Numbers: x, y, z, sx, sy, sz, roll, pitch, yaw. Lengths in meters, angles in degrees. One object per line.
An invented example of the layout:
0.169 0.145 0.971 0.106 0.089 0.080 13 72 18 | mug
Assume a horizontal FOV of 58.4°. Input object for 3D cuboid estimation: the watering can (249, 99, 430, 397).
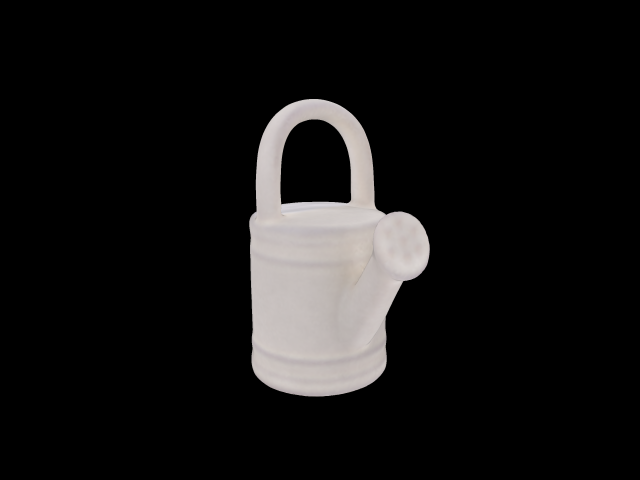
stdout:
0.005 0.001 0.401 0.172 0.194 0.101 9 17 33 | watering can
